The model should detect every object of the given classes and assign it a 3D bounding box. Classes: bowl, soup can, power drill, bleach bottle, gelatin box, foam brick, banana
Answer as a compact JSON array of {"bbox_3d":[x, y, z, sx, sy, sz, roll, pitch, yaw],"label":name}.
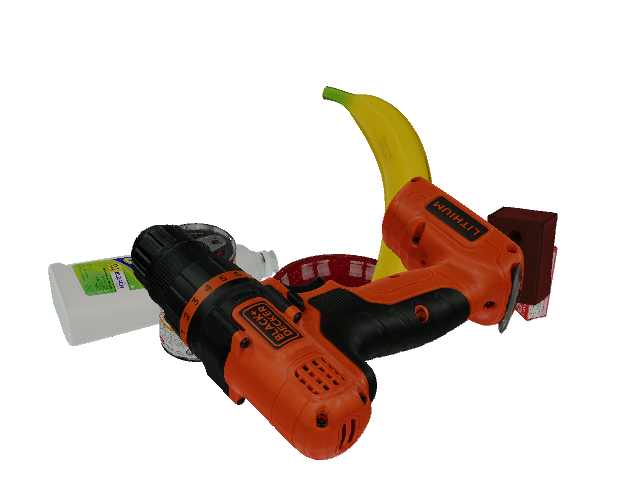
[{"bbox_3d":[0.024,0.075,1.183,0.162,0.055,0.162,1,28,-1],"label":"bowl"},{"bbox_3d":[-0.106,0.046,0.920,0.068,0.102,0.068,2,36,-2],"label":"soup can"},{"bbox_3d":[0.007,0.026,0.610,0.187,0.057,0.185,-24,49,-31],"label":"power drill"},{"bbox_3d":[-0.172,0.047,1.210,0.250,0.068,0.103,-13,36,-19],"label":"bleach bottle"},{"bbox_3d":[0.223,0.032,1.174,0.030,0.089,0.073,-10,30,-20],"label":"gelatin box"},{"bbox_3d":[0.178,0.013,0.955,0.053,0.078,0.051,8,16,25],"label":"foam brick"},{"bbox_3d":[0.053,-0.032,0.814,0.070,0.198,0.037,-14,-18,11],"label":"banana"}]
